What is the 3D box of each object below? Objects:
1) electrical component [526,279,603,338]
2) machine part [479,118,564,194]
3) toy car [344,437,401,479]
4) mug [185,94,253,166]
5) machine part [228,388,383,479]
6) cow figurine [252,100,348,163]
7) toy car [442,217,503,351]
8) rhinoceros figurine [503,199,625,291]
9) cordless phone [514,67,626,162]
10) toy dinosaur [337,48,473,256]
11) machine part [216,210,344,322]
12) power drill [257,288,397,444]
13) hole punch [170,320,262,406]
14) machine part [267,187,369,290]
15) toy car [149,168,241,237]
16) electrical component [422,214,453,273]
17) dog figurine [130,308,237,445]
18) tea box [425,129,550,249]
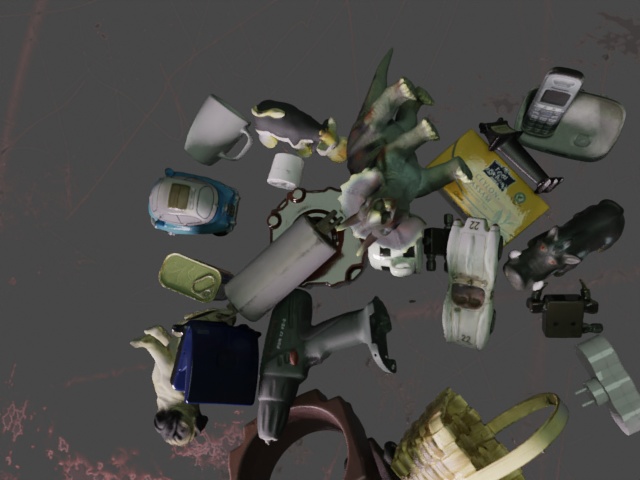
[{"bbox_3d":[0.364,0.103,0.802,0.102,0.045,0.078,-7,110,11],"label":"electrical component"},{"bbox_3d":[0.294,-0.125,0.791,0.139,0.084,0.039,52,129,16],"label":"machine part"},{"bbox_3d":[0.111,0.392,0.802,0.089,0.053,0.202,-33,76,25],"label":"toy car"},{"bbox_3d":[-0.172,-0.174,0.918,0.109,0.081,0.107,41,102,7],"label":"mug"},{"bbox_3d":[-0.022,0.335,0.768,0.201,0.087,0.201,-30,38,6],"label":"machine part"},{"bbox_3d":[-0.027,-0.181,0.879,0.167,0.098,0.068,19,80,12],"label":"cow figurine"},{"bbox_3d":[0.223,0.064,0.791,0.074,0.056,0.201,10,110,31],"label":"toy car"},{"bbox_3d":[0.355,0.013,0.779,0.190,0.112,0.073,-29,81,-3],"label":"rhinoceros figurine"},{"bbox_3d":[0.368,-0.189,0.766,0.147,0.184,0.088,18,82,12],"label":"cordless phone"},{"bbox_3d":[0.097,-0.133,0.817,0.192,0.131,0.405,-35,36,23],"label":"toy dinosaur"},{"bbox_3d":[-0.059,0.043,0.812,0.243,0.079,0.079,-43,78,7],"label":"machine part"},{"bbox_3d":[0.006,0.173,0.793,0.207,0.085,0.232,-18,52,26],"label":"power drill"},{"bbox_3d":[-0.149,0.181,0.788,0.142,0.092,0.115,12,92,-27],"label":"hole punch"},{"bbox_3d":[-0.002,-0.003,0.872,0.179,0.056,0.179,-1,84,9],"label":"machine part"},{"bbox_3d":[-0.221,-0.060,0.895,0.162,0.103,0.109,10,85,13],"label":"toy car"},{"bbox_3d":[0.188,0.004,0.838,0.063,0.021,0.094,7,82,-27],"label":"electrical component"},{"bbox_3d":[-0.196,0.219,0.866,0.172,0.121,0.190,-18,94,10],"label":"dog figurine"},{"bbox_3d":[0.253,-0.074,0.830,0.098,0.068,0.170,-42,77,2],"label":"tea box"}]
